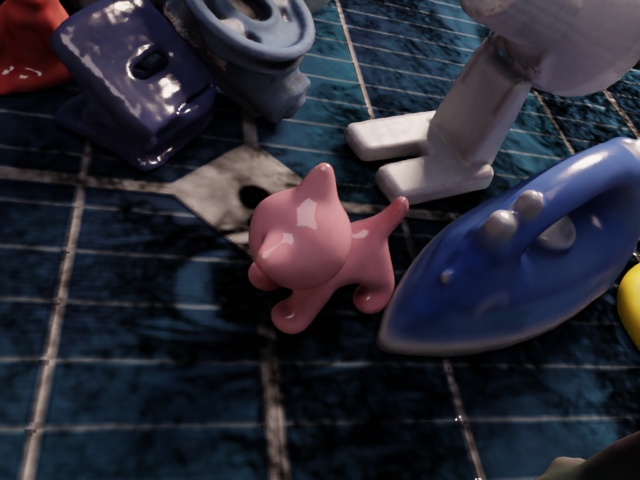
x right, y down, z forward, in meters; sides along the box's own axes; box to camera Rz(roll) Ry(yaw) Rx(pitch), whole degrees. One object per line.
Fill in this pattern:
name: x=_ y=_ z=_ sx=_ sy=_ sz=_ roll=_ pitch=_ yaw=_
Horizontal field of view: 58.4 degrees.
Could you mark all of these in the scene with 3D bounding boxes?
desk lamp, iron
desk lamp: x=0.154 y=-0.145 z=0.489 sx=0.204 sy=0.213 sz=0.117 roll=-15 pitch=57 yaw=-31
iron: x=0.158 y=-0.008 z=0.418 sx=0.259 sy=0.141 sz=0.118 roll=-23 pitch=61 yaw=-35

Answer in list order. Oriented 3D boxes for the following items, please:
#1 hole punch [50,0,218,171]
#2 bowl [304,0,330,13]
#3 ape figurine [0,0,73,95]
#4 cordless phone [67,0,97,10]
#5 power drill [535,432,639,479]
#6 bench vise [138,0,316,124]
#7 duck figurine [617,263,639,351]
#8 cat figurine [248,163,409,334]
hole punch: x=-0.137 y=-0.125 z=0.445 sx=0.101 sy=0.091 sz=0.109 roll=28 pitch=46 yaw=5
bowl: x=-0.053 y=-0.298 z=0.644 sx=0.168 sy=0.074 sz=0.167 roll=11 pitch=47 yaw=-12
ape figurine: x=-0.224 y=-0.166 z=0.447 sx=0.078 sy=0.092 sz=0.076 roll=17 pitch=46 yaw=-6
cordless phone: x=-0.199 y=-0.322 z=0.532 sx=0.094 sy=0.185 sz=0.148 roll=39 pitch=48 yaw=16
power drill: x=0.190 y=0.128 z=0.261 sx=0.076 sy=0.208 sz=0.229 roll=8 pitch=47 yaw=-14
bench vise: x=-0.088 y=-0.217 z=0.456 sx=0.207 sy=0.219 sz=0.121 roll=17 pitch=46 yaw=-6
duck figurine: x=0.299 y=0.043 z=0.466 sx=0.077 sy=0.086 sz=0.104 roll=23 pitch=46 yaw=0
cat figurine: x=0.003 y=0.001 z=0.367 sx=0.128 sy=0.117 sz=0.067 roll=-14 pitch=56 yaw=-30
